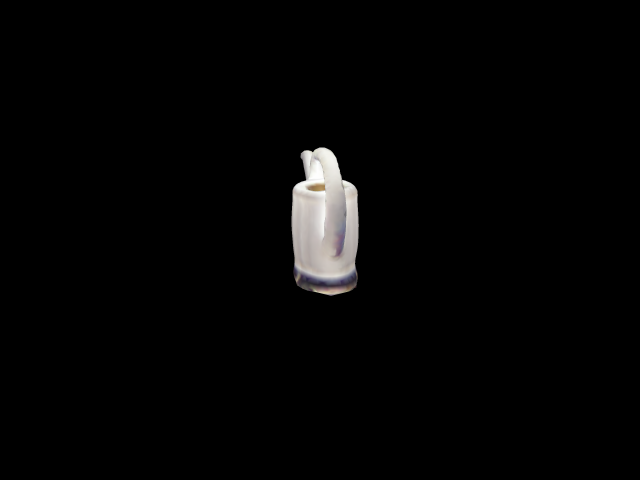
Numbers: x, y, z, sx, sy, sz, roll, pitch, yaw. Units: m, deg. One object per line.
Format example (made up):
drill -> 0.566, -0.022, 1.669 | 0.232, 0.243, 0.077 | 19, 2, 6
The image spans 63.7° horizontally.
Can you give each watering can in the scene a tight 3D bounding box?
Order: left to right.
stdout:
watering can -> 0.003, -0.043, 0.850 | 0.104, 0.222, 0.351 | -1, 13, -7
